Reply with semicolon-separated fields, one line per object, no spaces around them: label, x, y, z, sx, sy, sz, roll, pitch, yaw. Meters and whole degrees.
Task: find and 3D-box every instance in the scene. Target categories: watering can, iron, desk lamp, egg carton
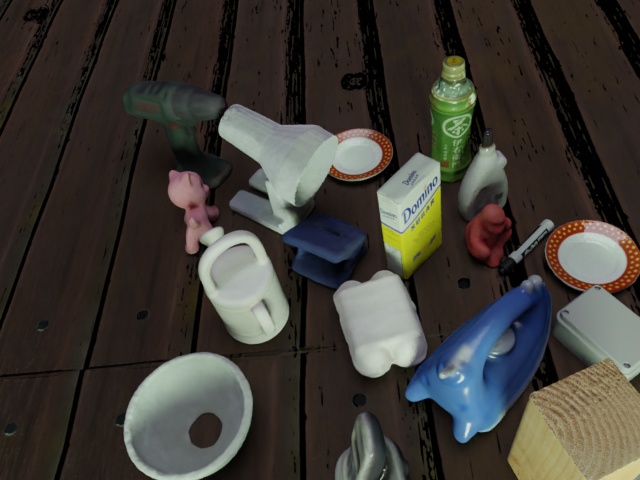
watering can;-0.116;0.054;0.798;0.172;0.194;0.101;27;62;27
iron;0.222;0.118;0.720;0.118;0.142;0.259;35;66;30
desk lamp;-0.068;-0.108;0.899;0.202;0.214;0.118;23;61;25
egg carton;0.083;0.114;0.795;0.107;0.069;0.150;-17;52;-2

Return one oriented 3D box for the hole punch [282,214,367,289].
hole punch;0.008;0.003;0.879;0.108;0.091;0.101;21;60;24

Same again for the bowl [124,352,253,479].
bowl;-0.161;0.237;0.744;0.167;0.075;0.167;-5;53;7

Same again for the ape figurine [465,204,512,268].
ape figurine;0.252;-0.016;0.847;0.078;0.092;0.076;-27;53;-10

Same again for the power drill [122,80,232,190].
power drill;-0.228;-0.188;0.992;0.229;0.209;0.076;20;60;24

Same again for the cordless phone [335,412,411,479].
cordless phone;0.057;0.272;0.607;0.094;0.185;0.147;-14;52;0

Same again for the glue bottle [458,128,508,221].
glue bottle;0.248;-0.102;0.861;0.078;0.173;0.037;-22;53;-6

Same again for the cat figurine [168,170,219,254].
cat figurine;-0.213;-0.059;0.949;0.067;0.118;0.127;-16;52;-2
